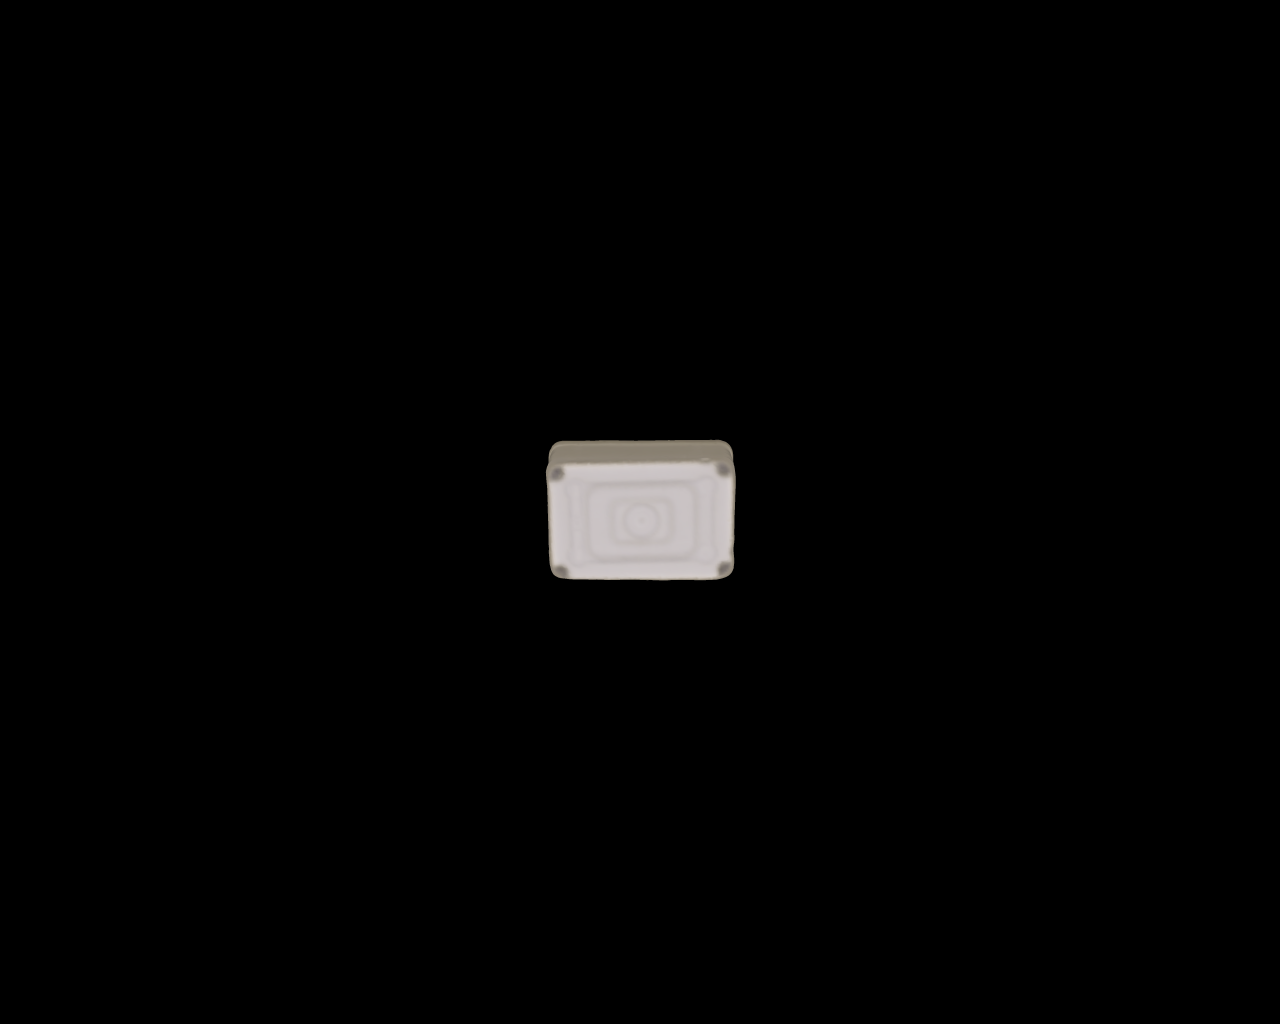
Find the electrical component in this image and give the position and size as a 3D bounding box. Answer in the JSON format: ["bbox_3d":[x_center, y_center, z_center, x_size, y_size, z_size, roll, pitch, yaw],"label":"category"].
[{"bbox_3d":[0.001,-0.003,0.650,0.113,0.078,0.057,0,17,0],"label":"electrical component"}]
